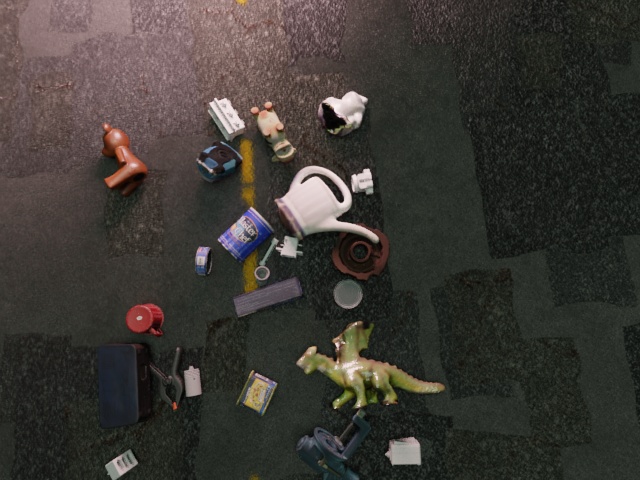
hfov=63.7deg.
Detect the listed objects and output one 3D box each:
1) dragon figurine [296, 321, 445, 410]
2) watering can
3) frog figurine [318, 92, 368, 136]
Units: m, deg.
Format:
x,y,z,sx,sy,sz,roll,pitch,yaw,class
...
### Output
x,y,z,sx,sy,sz,roll,pitch,yaw,class
0.137,0.351,1.479,0.411,0.120,0.246,-7,71,-10,dragon figurine
0.005,-0.078,1.541,0.225,0.102,0.353,-32,61,-6,watering can
0.075,-0.410,1.643,0.138,0.120,0.163,27,45,13,frog figurine
